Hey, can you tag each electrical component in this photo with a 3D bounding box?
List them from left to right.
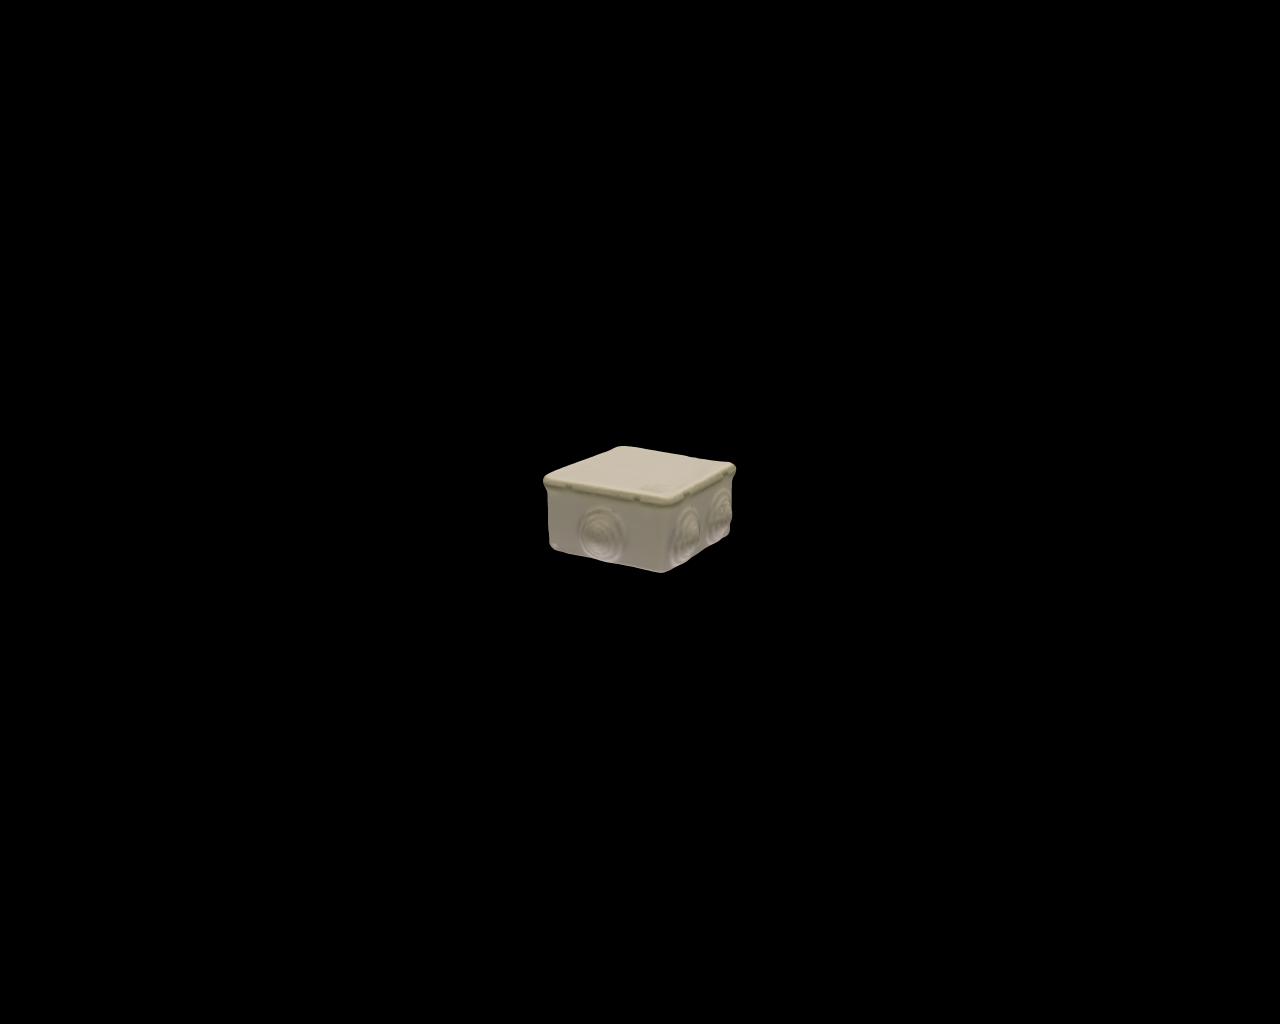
[{"bbox_3d":[0.001,-0.003,0.650,0.100,0.048,0.100,11,21,30],"label":"electrical component"}]
